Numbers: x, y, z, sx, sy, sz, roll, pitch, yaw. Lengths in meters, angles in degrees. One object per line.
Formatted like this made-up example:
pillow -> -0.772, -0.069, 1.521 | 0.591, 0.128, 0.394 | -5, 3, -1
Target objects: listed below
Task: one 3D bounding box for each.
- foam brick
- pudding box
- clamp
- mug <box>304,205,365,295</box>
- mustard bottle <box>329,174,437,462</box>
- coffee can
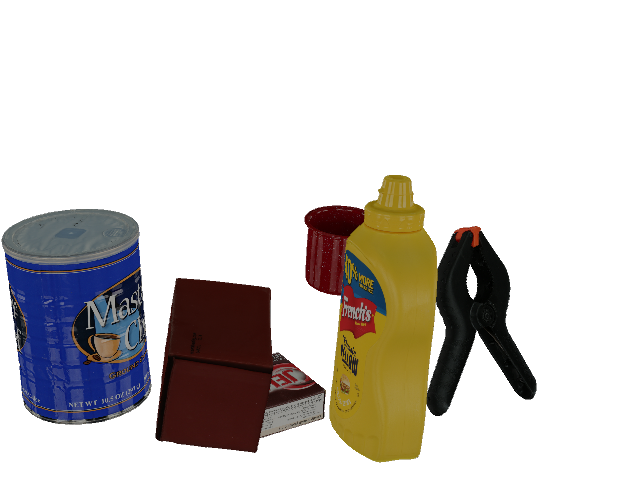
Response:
foam brick -> -0.054, 0.061, 0.546 | 0.053, 0.051, 0.078 | 8, 27, -7
pudding box -> -0.065, 0.155, 1.047 | 0.113, 0.039, 0.090 | -14, 26, -30
clamp -> 0.133, 0.076, 0.967 | 0.120, 0.171, 0.039 | -14, 0, -37
mug -> 0.035, 0.016, 1.272 | 0.117, 0.081, 0.093 | 16, 27, 23
mustard bottle -> 0.045, 0.049, 0.742 | 0.058, 0.192, 0.096 | -1, 18, -18
coffee can -> -0.189, 0.058, 0.837 | 0.103, 0.140, 0.103 | -1, 21, 0
